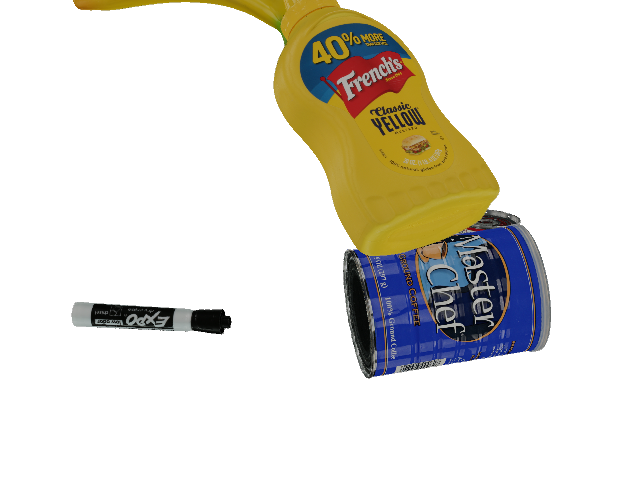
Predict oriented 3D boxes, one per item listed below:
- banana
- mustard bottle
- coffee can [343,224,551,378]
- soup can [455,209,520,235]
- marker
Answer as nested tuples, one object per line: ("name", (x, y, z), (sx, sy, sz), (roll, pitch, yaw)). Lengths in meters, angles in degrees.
("banana", (-0.102, -0.201, 0.860), (0.198, 0.069, 0.037), (12, -41, 16))
("mustard bottle", (0.025, -0.086, 0.664), (0.096, 0.192, 0.058), (-18, -25, -25))
("coffee can", (0.097, 0.047, 0.841), (0.140, 0.103, 0.103), (-9, 1, -7))
("soup can", (0.166, 0.025, 1.094), (0.068, 0.102, 0.068), (2, 16, -1))
("marker", (-0.127, 0.059, 0.806), (0.121, 0.020, 0.020), (2, 0, 8))
